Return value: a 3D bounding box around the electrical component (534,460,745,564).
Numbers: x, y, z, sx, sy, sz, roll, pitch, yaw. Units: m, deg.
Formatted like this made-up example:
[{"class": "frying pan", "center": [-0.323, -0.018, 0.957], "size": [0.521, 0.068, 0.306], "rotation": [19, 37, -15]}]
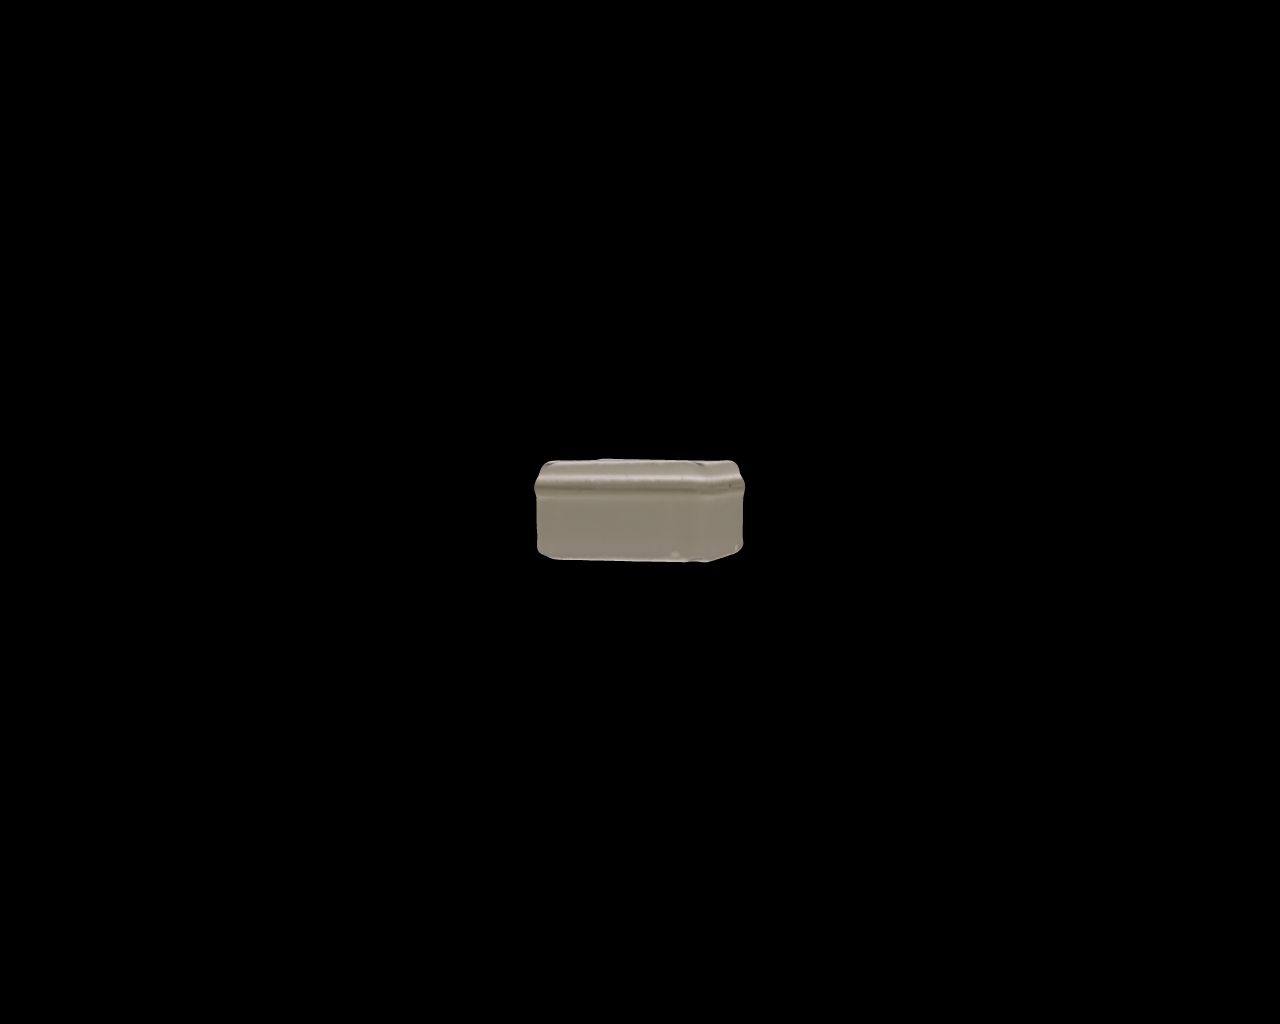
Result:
[{"class": "electrical component", "center": [0.001, -0.003, 0.650], "size": [0.113, 0.057, 0.078], "rotation": [2, 4, 23]}]
